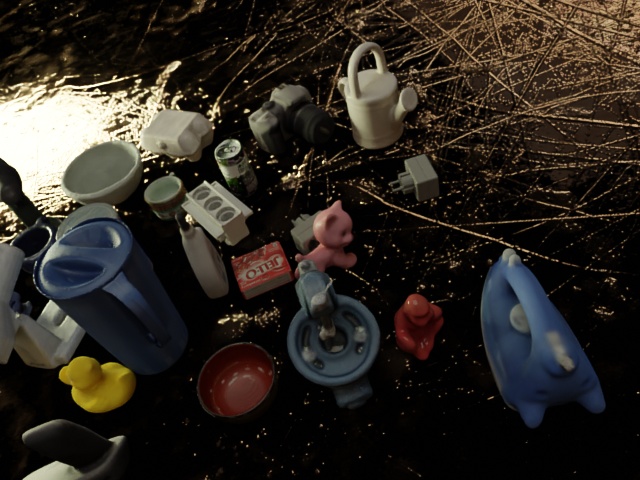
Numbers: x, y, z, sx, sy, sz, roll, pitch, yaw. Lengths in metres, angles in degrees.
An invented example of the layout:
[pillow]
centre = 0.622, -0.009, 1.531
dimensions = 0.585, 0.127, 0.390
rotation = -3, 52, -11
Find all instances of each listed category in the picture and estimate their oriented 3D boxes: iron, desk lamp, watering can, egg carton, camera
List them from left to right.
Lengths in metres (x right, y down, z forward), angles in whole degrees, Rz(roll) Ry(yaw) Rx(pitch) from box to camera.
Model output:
[desk lamp]
centre = -0.469, 0.115, 0.870
dimensions = 0.117, 0.214, 0.203
rotation = 4, 52, 19
[egg carton]
centre = -0.302, -0.220, 1.206
dimensions = 0.150, 0.069, 0.107
rotation = 11, 54, 23
[camera]
centre = -0.049, -0.239, 1.133
dimensions = 0.143, 0.101, 0.136
rotation = -41, 52, -19
[watering can]
centre = 0.103, -0.272, 1.058
dimensions = 0.172, 0.194, 0.101
rotation = 9, 54, 22
[iron]
centre = 0.266, 0.096, 0.736
dimensions = 0.118, 0.142, 0.258
rotation = -15, 48, 3

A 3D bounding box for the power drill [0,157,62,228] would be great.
[power drill]
centre = -0.548, -0.066, 1.049
dimensions = 0.076, 0.209, 0.228
rotation = -42, 53, -20

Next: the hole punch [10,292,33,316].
[hole punch]
centre = -0.564, 0.127, 0.967
dimensions = 0.101, 0.091, 0.108
rotation = 1, 51, 16

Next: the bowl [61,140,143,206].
[bowl]
centre = -0.425, -0.121, 1.152
dimensions = 0.167, 0.075, 0.167
rotation = -7, 49, 9

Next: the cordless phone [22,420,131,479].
[cordless phone]
centre = -0.334, 0.278, 0.714
dimensions = 0.147, 0.185, 0.094
rotation = -24, 48, -5

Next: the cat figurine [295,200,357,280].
[cat figurine]
centre = 0.008, 0.003, 0.900
dimensions = 0.067, 0.118, 0.128
rotation = 32, 64, 34

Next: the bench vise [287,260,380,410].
[bench vise]
centre = -0.007, 0.098, 0.755
dimensions = 0.121, 0.220, 0.206
rotation = -34, 50, -14

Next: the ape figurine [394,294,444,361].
[ape figurine]
centre = 0.135, 0.110, 0.793
dimensions = 0.078, 0.092, 0.076
rotation = -26, 49, -7

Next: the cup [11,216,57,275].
[cup]
centre = -0.491, 0.023, 1.034
dimensions = 0.091, 0.095, 0.117
rotation = -13, 48, 4

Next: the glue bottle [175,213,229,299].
[glue bottle]
centre = -0.190, 0.017, 0.905
dimensions = 0.037, 0.173, 0.078
rotation = -18, 48, 0

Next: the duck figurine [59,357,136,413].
[duck figurine]
centre = -0.331, 0.204, 0.843
dimensions = 0.104, 0.086, 0.077
rotation = -3, 50, 13
